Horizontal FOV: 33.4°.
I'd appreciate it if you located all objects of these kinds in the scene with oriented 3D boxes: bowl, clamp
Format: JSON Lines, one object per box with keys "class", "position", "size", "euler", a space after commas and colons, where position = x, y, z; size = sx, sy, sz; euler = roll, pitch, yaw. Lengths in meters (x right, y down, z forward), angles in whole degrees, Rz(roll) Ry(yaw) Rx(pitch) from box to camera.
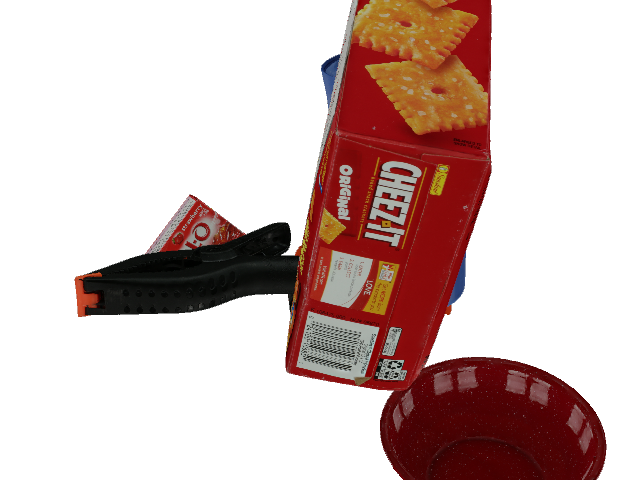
{"class": "bowl", "position": [0.124, 0.157, 0.783], "size": [0.162, 0.055, 0.162], "euler": [-1, 35, 0]}
{"class": "clamp", "position": [-0.064, 0.024, 0.746], "size": [0.209, 0.036, 0.165], "euler": [-11, 15, -35]}

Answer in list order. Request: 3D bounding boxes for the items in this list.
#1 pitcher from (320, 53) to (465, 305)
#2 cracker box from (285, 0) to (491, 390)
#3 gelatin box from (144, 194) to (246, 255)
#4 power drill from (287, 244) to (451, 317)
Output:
{"class": "pitcher", "position": [0.080, -0.061, 1.008], "size": [0.149, 0.243, 0.145], "euler": [-19, 28, -28]}
{"class": "cracker box", "position": [0.039, -0.057, 0.540], "size": [0.072, 0.213, 0.164], "euler": [11, -44, 0]}
{"class": "gelatin box", "position": [-0.132, 0.009, 1.118], "size": [0.073, 0.089, 0.030], "euler": [38, -4, -30]}
{"class": "power drill", "position": [0.056, 0.054, 1.239], "size": [0.187, 0.057, 0.184], "euler": [-2, 28, 2]}
